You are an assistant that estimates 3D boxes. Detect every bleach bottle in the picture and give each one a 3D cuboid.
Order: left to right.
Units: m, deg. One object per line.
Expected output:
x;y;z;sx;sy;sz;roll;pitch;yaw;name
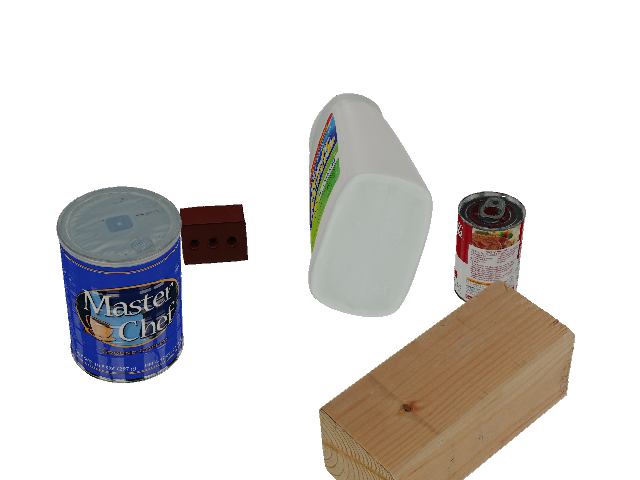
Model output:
0.022;-0.043;0.788;0.068;0.103;0.251;14;20;-11;bleach bottle

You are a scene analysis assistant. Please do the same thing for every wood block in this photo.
0.107;0.135;0.894;0.205;0.090;0.091;-32;50;-25;wood block

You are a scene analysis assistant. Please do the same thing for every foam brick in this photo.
-0.127;-0.008;1.267;0.078;0.053;0.051;-5;28;-5;foam brick

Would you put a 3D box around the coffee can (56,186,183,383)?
-0.171;0.039;0.930;0.103;0.140;0.103;3;39;-2;coffee can

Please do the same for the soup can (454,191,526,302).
0.173;0.010;1.099;0.068;0.102;0.068;-1;36;1;soup can
